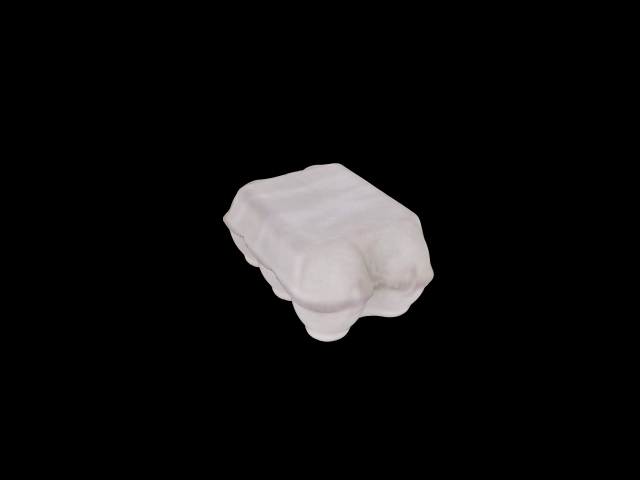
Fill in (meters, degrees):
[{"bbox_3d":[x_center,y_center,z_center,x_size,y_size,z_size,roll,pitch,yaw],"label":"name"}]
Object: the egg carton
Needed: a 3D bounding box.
[{"bbox_3d":[0.004,0.001,0.400,0.107,0.069,0.149,-18,35,-26],"label":"egg carton"}]
